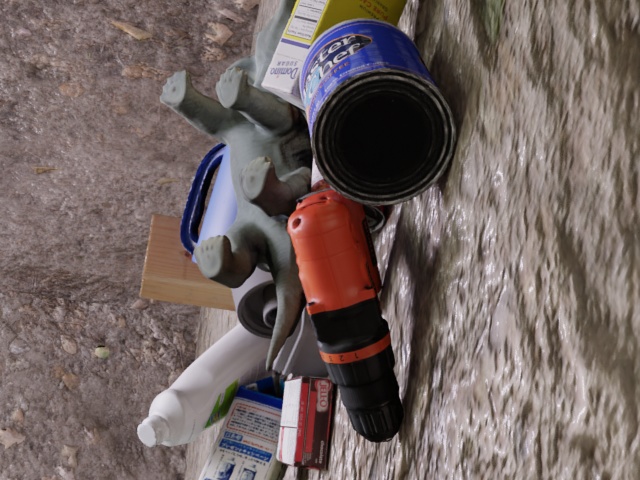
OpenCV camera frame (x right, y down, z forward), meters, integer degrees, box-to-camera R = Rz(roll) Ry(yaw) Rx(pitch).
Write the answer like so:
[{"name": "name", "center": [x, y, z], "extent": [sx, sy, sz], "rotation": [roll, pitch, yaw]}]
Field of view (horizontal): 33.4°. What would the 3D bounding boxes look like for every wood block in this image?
[{"name": "wood block", "center": [-0.124, 0.036, 1.395], "extent": [0.090, 0.206, 0.091], "rotation": [118, 160, -66]}]

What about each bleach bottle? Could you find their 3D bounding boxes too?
[{"name": "bleach bottle", "center": [-0.112, 0.157, 1.216], "extent": [0.250, 0.068, 0.103], "rotation": [-32, -37, -50]}]

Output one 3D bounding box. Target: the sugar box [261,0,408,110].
[{"name": "sugar box", "center": [0.024, -0.192, 0.909], "extent": [0.048, 0.093, 0.176], "rotation": [20, 89, 40]}]

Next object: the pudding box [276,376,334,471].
[{"name": "pudding box", "center": [-0.015, 0.186, 1.091], "extent": [0.114, 0.039, 0.090], "rotation": [143, 134, -75]}]

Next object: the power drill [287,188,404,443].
[{"name": "power drill", "center": [0.022, 0.043, 0.823], "extent": [0.187, 0.057, 0.184], "rotation": [-96, -9, -75]}]

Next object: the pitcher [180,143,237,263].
[{"name": "pitcher", "center": [-0.072, -0.072, 1.282], "extent": [0.145, 0.149, 0.243], "rotation": [-171, 94, -77]}]

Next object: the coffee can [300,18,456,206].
[{"name": "coffee can", "center": [0.039, -0.100, 0.803], "extent": [0.140, 0.102, 0.103], "rotation": [-99, 20, -64]}]

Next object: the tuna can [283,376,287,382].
[{"name": "tuna can", "center": [-0.060, 0.148, 1.435], "extent": [0.086, 0.033, 0.086], "rotation": [-172, 90, -81]}]

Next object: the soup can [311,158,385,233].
[{"name": "soup can", "center": [0.028, -0.063, 0.963], "extent": [0.069, 0.068, 0.102], "rotation": [115, 162, -62]}]

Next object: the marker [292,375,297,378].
[{"name": "marker", "center": [-0.029, 0.179, 1.250], "extent": [0.020, 0.020, 0.121], "rotation": [-96, 16, -59]}]
